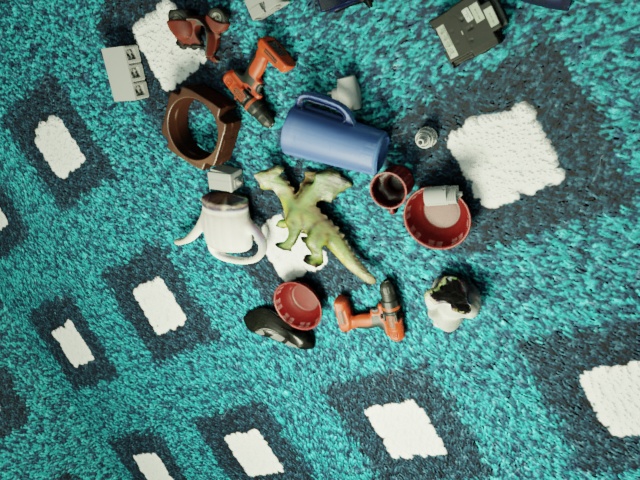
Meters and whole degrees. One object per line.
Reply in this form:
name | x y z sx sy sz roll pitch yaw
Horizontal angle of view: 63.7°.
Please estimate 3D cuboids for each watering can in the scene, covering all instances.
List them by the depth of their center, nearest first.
watering can | -0.310 -0.041 1.529 0.348 0.106 0.220 10 116 24

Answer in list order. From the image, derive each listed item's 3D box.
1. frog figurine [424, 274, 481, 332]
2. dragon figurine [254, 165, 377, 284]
frog figurine | 0.332 0.162 1.287 0.137 0.125 0.156 3 150 19
dragon figurine | 0.004 -0.068 1.355 0.411 0.124 0.238 26 114 8
